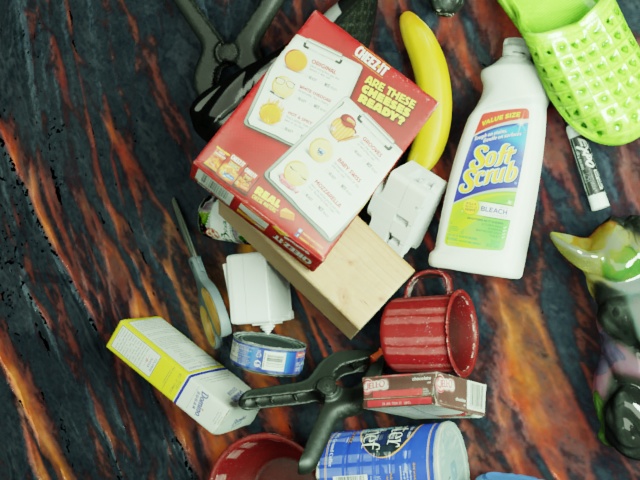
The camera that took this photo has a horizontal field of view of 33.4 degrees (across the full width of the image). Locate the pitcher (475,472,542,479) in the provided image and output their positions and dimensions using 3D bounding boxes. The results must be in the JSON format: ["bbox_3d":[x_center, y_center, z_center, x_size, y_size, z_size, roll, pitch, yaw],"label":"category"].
[{"bbox_3d":[0.181,0.366,1.085,0.145,0.149,0.243,10,90,24],"label":"pitcher"}]

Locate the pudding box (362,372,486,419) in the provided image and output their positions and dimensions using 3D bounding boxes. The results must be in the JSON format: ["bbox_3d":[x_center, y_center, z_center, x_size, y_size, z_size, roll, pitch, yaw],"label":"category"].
[{"bbox_3d":[0.111,0.164,1.123,0.090,0.113,0.039,-8,70,35],"label":"pudding box"}]

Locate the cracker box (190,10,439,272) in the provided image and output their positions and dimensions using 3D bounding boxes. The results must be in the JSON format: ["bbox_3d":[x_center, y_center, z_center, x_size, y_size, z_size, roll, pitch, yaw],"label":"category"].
[{"bbox_3d":[-0.006,-0.101,1.100,0.164,0.072,0.213,37,73,-2],"label":"cracker box"}]

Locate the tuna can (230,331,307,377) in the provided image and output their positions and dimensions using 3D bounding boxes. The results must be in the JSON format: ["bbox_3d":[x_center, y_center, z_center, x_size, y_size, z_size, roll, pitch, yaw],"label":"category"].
[{"bbox_3d":[-0.060,0.130,1.223,0.086,0.086,0.034,11,95,23],"label":"tuna can"}]

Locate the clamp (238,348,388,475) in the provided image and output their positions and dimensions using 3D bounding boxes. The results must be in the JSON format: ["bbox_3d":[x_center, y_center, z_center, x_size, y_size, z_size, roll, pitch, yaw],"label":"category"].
[{"bbox_3d":[-0.002,0.168,1.173,0.120,0.171,0.039,38,148,23],"label":"clamp"}]

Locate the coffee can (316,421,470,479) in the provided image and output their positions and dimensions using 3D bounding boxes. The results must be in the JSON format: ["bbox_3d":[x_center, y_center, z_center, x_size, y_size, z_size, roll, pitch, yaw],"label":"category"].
[{"bbox_3d":[0.079,0.253,1.150,0.140,0.102,0.103,-10,85,23],"label":"coffee can"}]

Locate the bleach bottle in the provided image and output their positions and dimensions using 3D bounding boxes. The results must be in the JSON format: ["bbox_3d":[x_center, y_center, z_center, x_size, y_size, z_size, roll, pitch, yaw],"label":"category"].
[{"bbox_3d":[0.184,-0.089,1.133,0.103,0.068,0.251,8,90,22],"label":"bleach bottle"}]

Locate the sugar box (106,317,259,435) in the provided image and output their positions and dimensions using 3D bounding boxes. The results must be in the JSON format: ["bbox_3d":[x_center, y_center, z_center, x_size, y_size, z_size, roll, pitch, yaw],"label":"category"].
[{"bbox_3d":[-0.158,0.158,1.262,0.176,0.093,0.048,38,104,20],"label":"sugar box"}]

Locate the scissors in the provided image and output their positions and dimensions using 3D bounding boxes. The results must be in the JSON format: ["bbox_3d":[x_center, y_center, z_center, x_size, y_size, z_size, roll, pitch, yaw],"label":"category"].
[{"bbox_3d":[-0.148,0.048,1.294,0.096,0.016,0.202,99,151,-45],"label":"scissors"}]

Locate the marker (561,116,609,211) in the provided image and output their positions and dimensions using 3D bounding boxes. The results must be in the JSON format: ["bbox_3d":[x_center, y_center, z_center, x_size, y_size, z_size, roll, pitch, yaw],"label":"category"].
[{"bbox_3d":[0.275,-0.090,1.115,0.020,0.020,0.121,-20,81,22],"label":"marker"}]

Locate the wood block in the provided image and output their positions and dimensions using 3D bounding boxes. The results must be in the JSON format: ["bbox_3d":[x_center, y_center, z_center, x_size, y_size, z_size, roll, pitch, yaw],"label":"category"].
[{"bbox_3d":[-0.007,0.001,1.161,0.206,0.091,0.090,43,77,5],"label":"wood block"}]

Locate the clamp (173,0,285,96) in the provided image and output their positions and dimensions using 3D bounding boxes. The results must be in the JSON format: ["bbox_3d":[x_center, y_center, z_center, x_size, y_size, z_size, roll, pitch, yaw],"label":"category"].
[{"bbox_3d":[-0.116,-0.228,1.277,0.165,0.036,0.210,7,94,16],"label":"clamp"}]

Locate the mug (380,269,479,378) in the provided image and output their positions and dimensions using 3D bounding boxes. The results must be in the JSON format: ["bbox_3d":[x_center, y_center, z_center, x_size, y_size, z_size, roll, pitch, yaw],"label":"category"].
[{"bbox_3d":[0.116,0.090,1.147,0.082,0.093,0.117,-5,79,28],"label":"mug"}]

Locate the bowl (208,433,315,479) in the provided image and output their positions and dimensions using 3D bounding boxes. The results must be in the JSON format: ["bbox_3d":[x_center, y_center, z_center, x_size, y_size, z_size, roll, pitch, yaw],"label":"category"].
[{"bbox_3d":[-0.049,0.300,1.231,0.162,0.055,0.162,0,89,24],"label":"bowl"}]

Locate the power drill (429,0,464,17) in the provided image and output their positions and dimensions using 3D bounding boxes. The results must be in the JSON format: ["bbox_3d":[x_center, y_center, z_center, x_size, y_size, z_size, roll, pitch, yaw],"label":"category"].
[{"bbox_3d":[0.089,-0.345,1.182,0.188,0.057,0.184,11,90,21],"label":"power drill"}]

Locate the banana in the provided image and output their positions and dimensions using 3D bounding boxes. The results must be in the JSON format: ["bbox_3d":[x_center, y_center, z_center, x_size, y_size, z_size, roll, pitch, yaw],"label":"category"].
[{"bbox_3d":[0.113,-0.154,1.177,0.070,0.037,0.198,5,91,22],"label":"banana"}]
